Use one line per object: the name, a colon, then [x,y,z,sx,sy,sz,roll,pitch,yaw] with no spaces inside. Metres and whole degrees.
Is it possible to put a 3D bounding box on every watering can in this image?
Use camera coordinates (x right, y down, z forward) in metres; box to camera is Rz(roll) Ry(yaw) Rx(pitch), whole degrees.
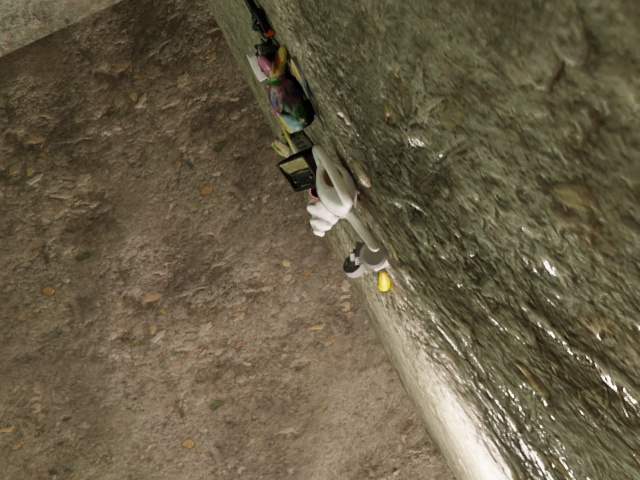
watering can: [0.066,-0.110,1.468,0.350,0.104,0.222,62,177,9]

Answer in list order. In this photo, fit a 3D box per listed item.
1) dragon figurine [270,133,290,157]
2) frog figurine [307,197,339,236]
dragon figurine: [-0.139,-0.395,2.491,0.241,0.122,0.414,58,-171,-9]
frog figurine: [0.006,-0.103,2.055,0.120,0.137,0.163,-49,12,55]
